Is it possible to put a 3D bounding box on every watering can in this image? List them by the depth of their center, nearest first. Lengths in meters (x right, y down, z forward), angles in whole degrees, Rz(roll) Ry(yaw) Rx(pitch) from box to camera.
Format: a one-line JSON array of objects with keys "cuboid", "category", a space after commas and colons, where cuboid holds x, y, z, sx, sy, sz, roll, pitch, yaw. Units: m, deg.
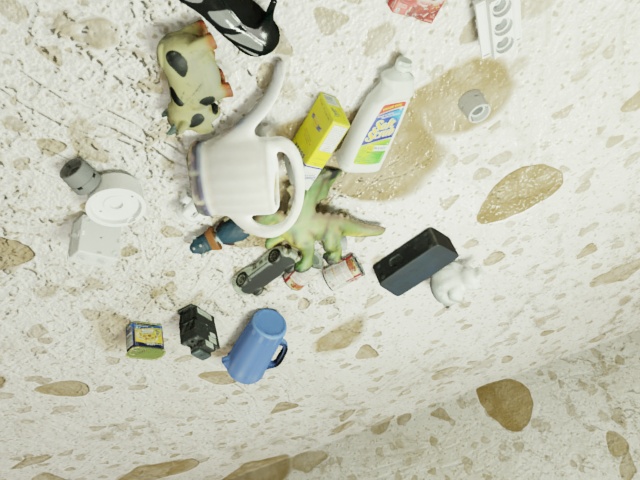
[{"cuboid": [-0.144, -0.159, 0.976, 0.224, 0.341, 0.106, -2, 25, 2], "category": "watering can"}]

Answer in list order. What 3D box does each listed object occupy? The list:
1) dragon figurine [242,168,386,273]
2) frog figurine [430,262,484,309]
[{"cuboid": [0.004, -0.060, 1.196, 0.413, 0.237, 0.124, -16, 48, -27], "category": "dragon figurine"}, {"cuboid": [0.422, 0.130, 1.588, 0.122, 0.140, 0.157, 34, -37, -16], "category": "frog figurine"}]
